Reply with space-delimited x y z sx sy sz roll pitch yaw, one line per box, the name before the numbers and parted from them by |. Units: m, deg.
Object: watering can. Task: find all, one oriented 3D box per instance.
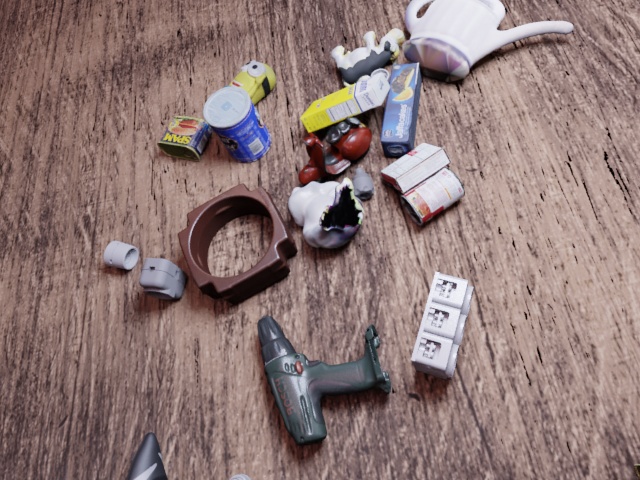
watering can | 0.325 -0.433 1.089 0.350 0.102 0.227 27 75 25

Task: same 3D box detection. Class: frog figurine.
frog figurine | 0.003 -0.051 1.005 0.159 0.122 0.139 -3 68 54
